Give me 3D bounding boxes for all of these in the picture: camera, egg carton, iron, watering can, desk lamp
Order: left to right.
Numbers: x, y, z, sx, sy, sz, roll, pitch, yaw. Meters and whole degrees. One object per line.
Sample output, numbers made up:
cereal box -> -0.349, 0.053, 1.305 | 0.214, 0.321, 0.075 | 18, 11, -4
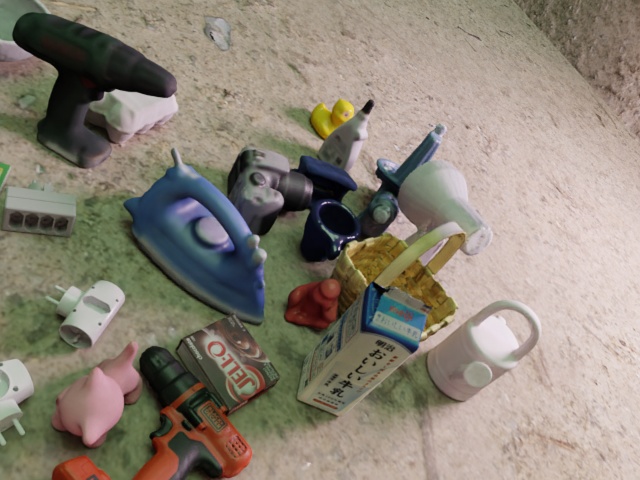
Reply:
egg carton -> -0.315, -0.227, 0.956 | 0.107, 0.069, 0.150 | 39, 40, 3
iron -> -0.148, -0.006, 0.810 | 0.258, 0.141, 0.119 | 43, 41, 7
camera -> -0.077, -0.086, 0.967 | 0.137, 0.100, 0.143 | 13, 46, -25
desk lamp -> 0.196, -0.002, 0.991 | 0.118, 0.213, 0.203 | 5, 49, -31
watering can -> 0.260, 0.170, 0.890 | 0.101, 0.194, 0.173 | 27, 41, -10

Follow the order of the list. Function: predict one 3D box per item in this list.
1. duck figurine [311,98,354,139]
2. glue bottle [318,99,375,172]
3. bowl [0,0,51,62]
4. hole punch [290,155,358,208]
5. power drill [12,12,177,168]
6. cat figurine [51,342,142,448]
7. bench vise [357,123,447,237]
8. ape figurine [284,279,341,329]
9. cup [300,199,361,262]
duck figurine -> 0.035, -0.264, 1.225 | 0.104, 0.086, 0.078 | 46, 41, 11
glue bottle -> 0.060, -0.205, 1.119 | 0.037, 0.173, 0.078 | -15, 62, -43
bowl -> -0.519, -0.339, 0.916 | 0.168, 0.074, 0.167 | 19, 43, -19
hole punch -> 0.007, -0.116, 1.061 | 0.109, 0.091, 0.101 | 19, 43, -19
power drill -> -0.330, -0.209, 0.823 | 0.230, 0.208, 0.076 | 31, 41, -6
cat figurine -> -0.233, 0.163, 0.610 | 0.067, 0.117, 0.128 | 33, 41, -4
bench vise -> 0.162, -0.102, 1.058 | 0.122, 0.219, 0.207 | 24, 42, -14
ape figurine -> -0.001, 0.090, 0.860 | 0.077, 0.092, 0.076 | 47, 41, 12
cup -> 0.009, 0.003, 0.947 | 0.092, 0.095, 0.117 | 19, 43, -20
